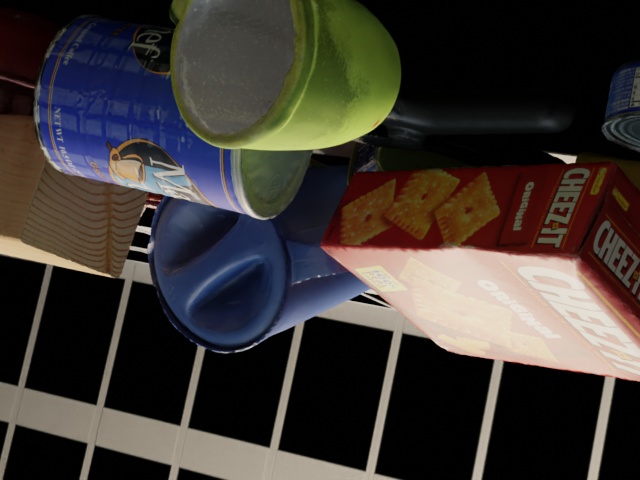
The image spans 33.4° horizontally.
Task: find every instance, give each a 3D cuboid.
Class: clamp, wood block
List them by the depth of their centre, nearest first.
[{"bbox_3d":[0.064,-0.079,0.674,0.210,0.036,0.164,14,171,7],"label":"clamp"},{"bbox_3d":[-0.230,-0.038,0.801,0.207,0.091,0.090,8,167,43],"label":"wood block"}]

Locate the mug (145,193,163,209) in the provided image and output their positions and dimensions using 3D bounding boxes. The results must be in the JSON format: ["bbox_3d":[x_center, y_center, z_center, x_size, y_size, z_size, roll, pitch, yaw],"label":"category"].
[{"bbox_3d":[-0.128,-0.069,0.889,0.093,0.081,0.117,6,175,38],"label":"mug"}]

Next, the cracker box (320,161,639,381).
[{"bbox_3d":[0.130,0.024,0.694,0.164,0.072,0.214,39,158,-34],"label":"cracker box"}]

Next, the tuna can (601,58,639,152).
[{"bbox_3d":[0.193,-0.067,0.557,0.086,0.034,0.086,12,173,1],"label":"tuna can"}]

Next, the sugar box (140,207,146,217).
[{"bbox_3d":[-0.209,-0.063,1.048,0.093,0.048,0.176,11,-169,-5],"label":"sugar box"}]

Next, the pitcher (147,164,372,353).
[{"bbox_3d":[-0.006,0.001,0.868,0.149,0.145,0.242,44,-150,20],"label":"pitcher"}]

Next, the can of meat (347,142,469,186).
[{"bbox_3d":[0.079,-0.053,0.788,0.102,0.057,0.084,13,171,-9],"label":"can of meat"}]

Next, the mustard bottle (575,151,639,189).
[{"bbox_3d":[0.271,-0.017,0.741,0.192,0.058,0.096,10,166,15],"label":"mustard bottle"}]

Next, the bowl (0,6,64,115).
[{"bbox_3d":[-0.209,-0.120,0.734,0.162,0.055,0.162,12,174,1],"label":"bowl"}]

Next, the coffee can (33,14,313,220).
[{"bbox_3d":[-0.085,-0.076,0.646,0.140,0.103,0.102,13,174,21],"label":"coffee can"}]
